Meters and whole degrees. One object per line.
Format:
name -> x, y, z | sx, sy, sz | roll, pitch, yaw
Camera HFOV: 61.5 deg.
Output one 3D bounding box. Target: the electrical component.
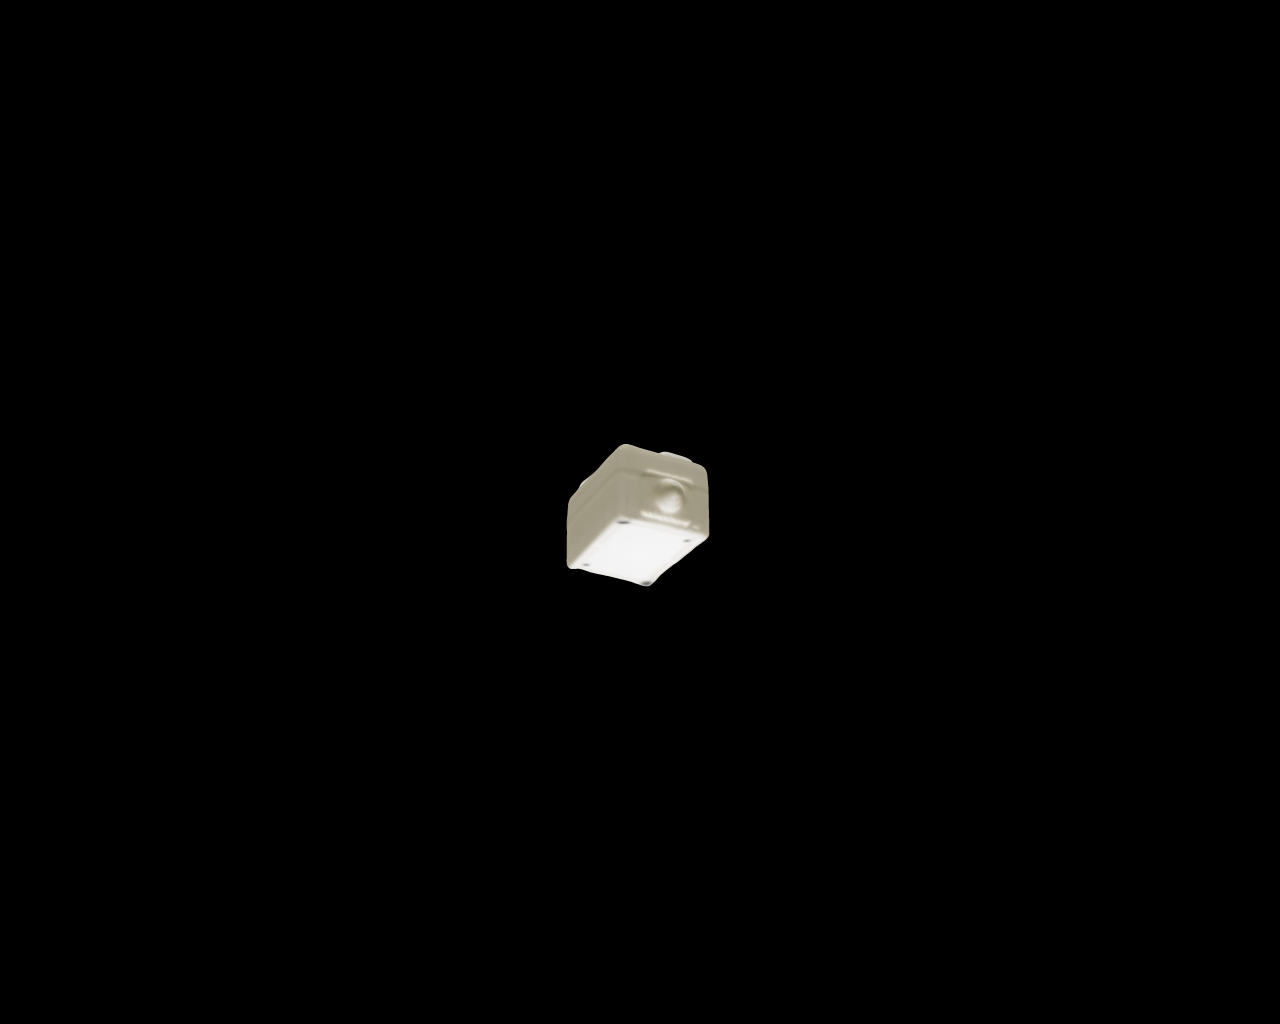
electrical component -> 0.001, -0.003, 0.650 | 0.062, 0.061, 0.096 | 14, -32, -24
